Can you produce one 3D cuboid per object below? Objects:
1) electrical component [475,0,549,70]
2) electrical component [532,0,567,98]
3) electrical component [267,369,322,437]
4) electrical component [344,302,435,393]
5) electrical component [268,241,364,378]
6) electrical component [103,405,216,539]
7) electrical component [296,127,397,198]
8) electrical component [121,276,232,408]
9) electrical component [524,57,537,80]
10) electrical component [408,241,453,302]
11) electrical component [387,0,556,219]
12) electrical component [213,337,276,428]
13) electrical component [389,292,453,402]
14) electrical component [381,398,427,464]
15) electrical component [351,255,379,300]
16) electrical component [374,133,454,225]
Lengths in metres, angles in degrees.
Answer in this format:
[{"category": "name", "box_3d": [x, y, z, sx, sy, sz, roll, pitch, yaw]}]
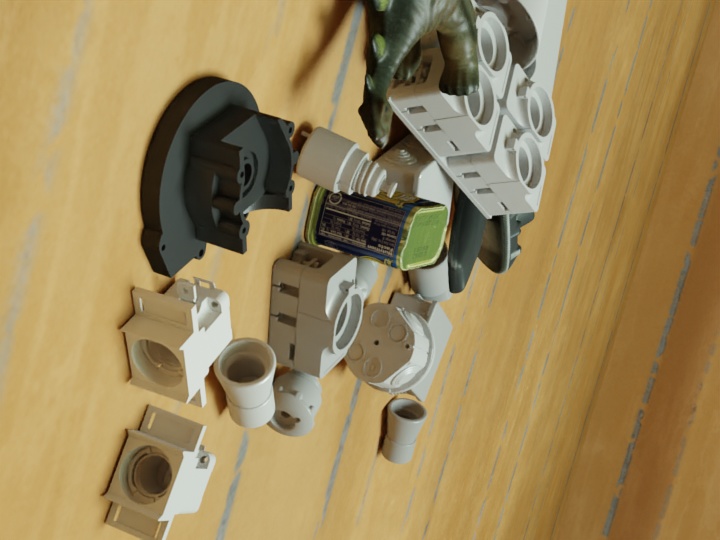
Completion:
[{"category": "electrical component", "box_3d": [0.119, -0.230, 0.957, 0.099, 0.099, 0.064, 74, 33, -56]}, {"category": "electrical component", "box_3d": [0.164, -0.208, 1.142, 0.105, 0.060, 0.186, -46, 147, -50]}, {"category": "electrical component", "box_3d": [-0.051, 0.100, 0.868, 0.062, 0.048, 0.048, -60, 157, -47]}, {"category": "electrical component", "box_3d": [0.024, 0.070, 0.984, 0.051, 0.080, 0.080, 30, 79, -63]}, {"category": "electrical component", "box_3d": [-0.034, 0.032, 0.838, 0.050, 0.056, 0.089, -41, 143, -54]}, {"category": "electrical component", "box_3d": [-0.127, 0.134, 0.702, 0.081, 0.042, 0.064, -70, 161, -6]}, {"category": "electrical component", "box_3d": [-0.010, -0.075, 0.790, 0.040, 0.078, 0.040, -62, 171, -16]}, {"category": "electrical component", "box_3d": [-0.111, 0.041, 0.669, 0.063, 0.042, 0.081, -52, 152, -46]}, {"category": "electrical component", "box_3d": [0.117, -0.191, 1.034, 0.079, 0.077, 0.044, -21, 105, -17]}, {"category": "electrical component", "box_3d": [0.072, 0.004, 1.100, 0.043, 0.043, 0.081, -61, 156, -27]}, {"category": "electrical component", "box_3d": [0.106, -0.139, 0.936, 0.186, 0.060, 0.105, 42, 55, -44]}, {"category": "electrical component", "box_3d": [-0.081, 0.085, 0.783, 0.044, 0.044, 0.065, -57, 159, -35]}, {"category": "electrical component", "box_3d": [0.050, 0.078, 1.097, 0.099, 0.048, 0.099, -68, 159, -13]}, {"category": "electrical component", "box_3d": [0.046, 0.179, 1.179, 0.044, 0.044, 0.065, -39, 146, -56]}, {"category": "electrical component", "box_3d": [0.000, 0.000, 0.929, 0.035, 0.035, 0.061, 85, 28, -46]}, {"category": "electrical component", "box_3d": [0.046, -0.068, 0.970, 0.100, 0.048, 0.099, -43, 145, -52]}]
